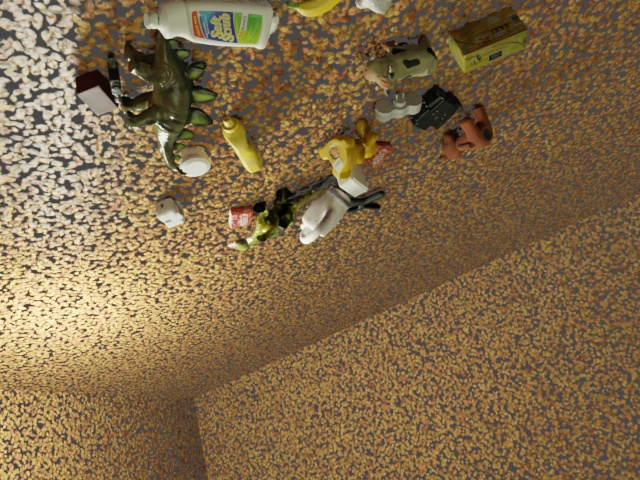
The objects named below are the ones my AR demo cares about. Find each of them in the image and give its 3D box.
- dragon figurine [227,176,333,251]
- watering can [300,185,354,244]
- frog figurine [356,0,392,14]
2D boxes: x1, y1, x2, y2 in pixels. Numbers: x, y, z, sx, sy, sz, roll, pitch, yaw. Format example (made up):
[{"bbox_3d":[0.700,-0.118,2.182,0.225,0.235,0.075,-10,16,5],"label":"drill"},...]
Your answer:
[{"bbox_3d":[-0.132,-0.078,1.769,0.412,0.123,0.240,-30,173,-10],"label":"dragon figurine"},{"bbox_3d":[0.005,-0.089,1.764,0.224,0.103,0.350,-49,-169,2],"label":"watering can"},{"bbox_3d":[0.147,-0.544,1.075,0.138,0.122,0.159,-14,-170,-28],"label":"frog figurine"}]
